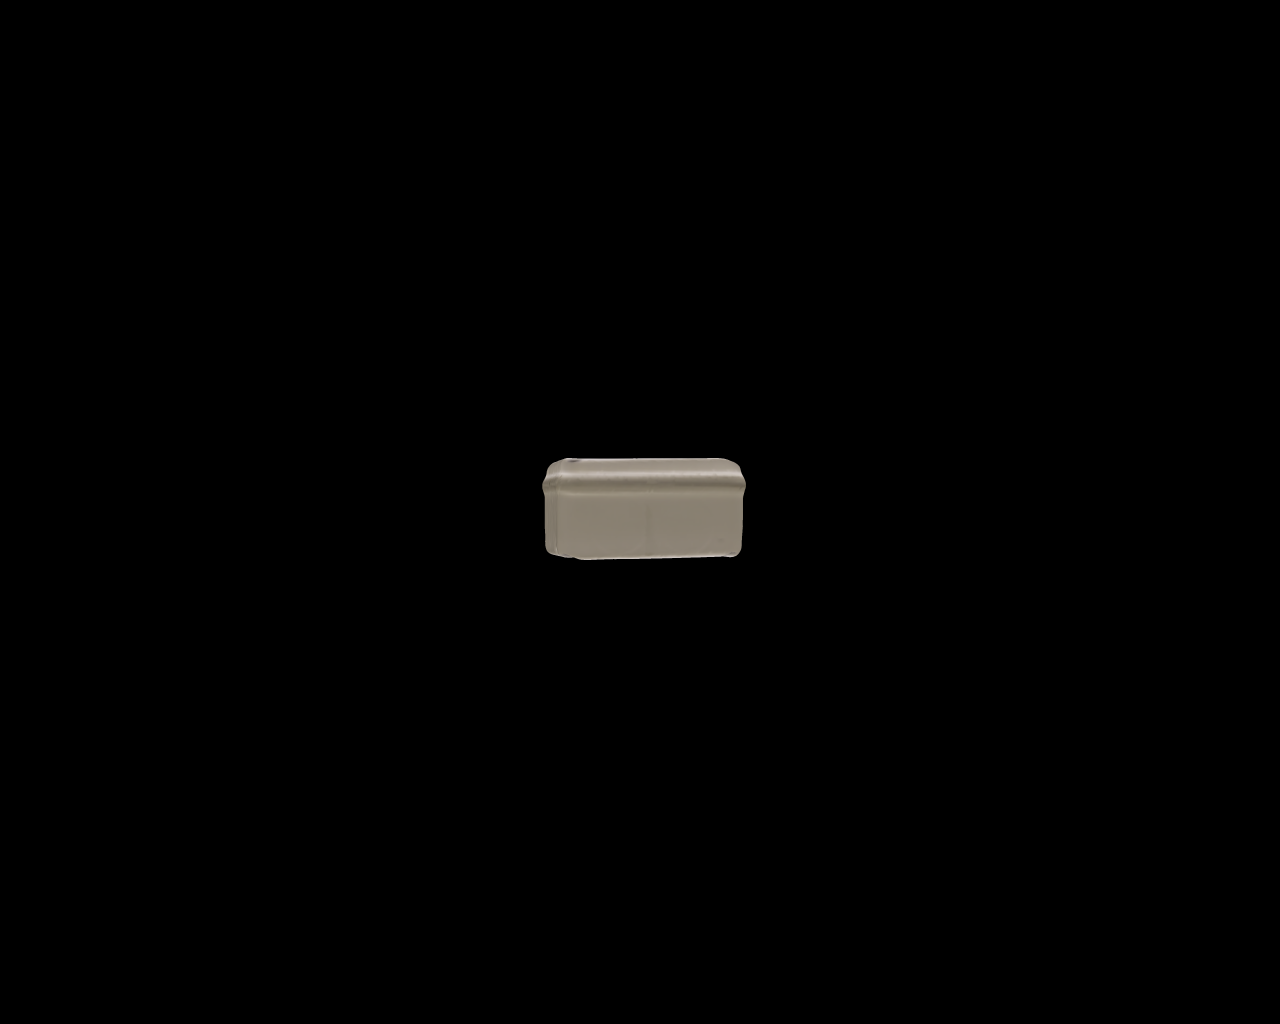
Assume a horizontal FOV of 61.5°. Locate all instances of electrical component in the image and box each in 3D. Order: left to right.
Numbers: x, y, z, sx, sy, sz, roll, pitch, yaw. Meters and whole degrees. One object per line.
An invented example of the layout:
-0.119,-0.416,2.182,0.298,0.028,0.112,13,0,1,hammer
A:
0.001,-0.003,0.650,0.113,0.057,0.078,0,0,-13,electrical component
